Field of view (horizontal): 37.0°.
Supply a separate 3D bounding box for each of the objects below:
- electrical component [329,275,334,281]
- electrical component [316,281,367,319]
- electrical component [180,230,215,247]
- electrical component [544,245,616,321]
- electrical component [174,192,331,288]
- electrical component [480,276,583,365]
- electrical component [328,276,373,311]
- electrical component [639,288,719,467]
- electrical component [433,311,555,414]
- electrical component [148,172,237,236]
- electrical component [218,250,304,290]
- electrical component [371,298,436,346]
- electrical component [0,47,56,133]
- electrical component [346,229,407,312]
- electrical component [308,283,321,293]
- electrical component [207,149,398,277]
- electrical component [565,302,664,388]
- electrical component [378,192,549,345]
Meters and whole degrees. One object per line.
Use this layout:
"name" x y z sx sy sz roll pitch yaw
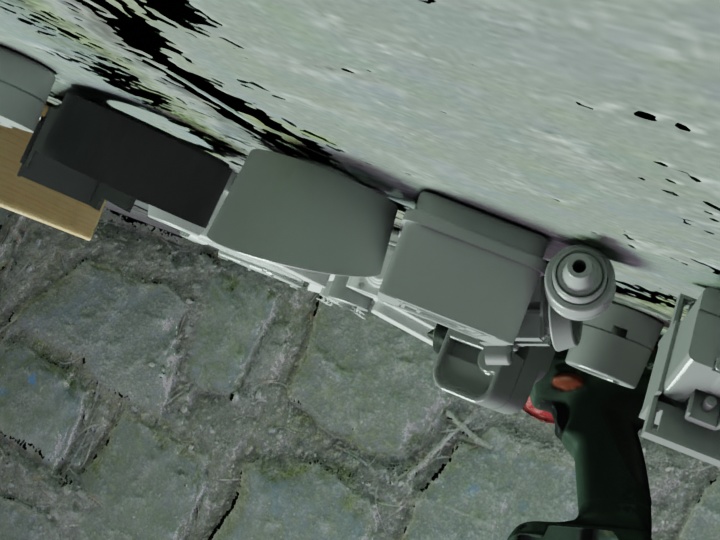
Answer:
"electrical component" -0.038 -0.019 0.966 0.045 0.045 0.055 19 176 40
"electrical component" -0.006 0.010 1.068 0.079 0.063 0.121 21 177 5
"electrical component" -0.139 -0.046 1.066 0.057 0.058 0.078 26 175 -23
"electrical component" 0.106 0.004 0.519 0.035 0.035 0.061 21 174 15
"electrical component" -0.080 -0.034 0.887 0.109 0.056 0.109 20 177 18
"electrical component" 0.106 0.026 0.663 0.055 0.066 0.048 -1 168 22
"electrical component" 0.000 0.000 0.855 0.044 0.065 0.044 19 174 2
"electrical component" 0.198 0.057 0.482 0.121 0.078 0.063 21 148 6
"electrical component" 0.100 0.050 0.762 0.054 0.095 0.059 19 176 40
"electrical component" -0.131 -0.059 0.817 0.066 0.055 0.048 24 176 -37
"electrical component" -0.082 -0.024 1.024 0.062 0.061 0.096 20 177 18
"electrical component" 0.070 0.037 0.967 0.113 0.057 0.078 28 177 0
"electrical component" -0.248 -0.103 0.689 0.052 0.073 0.138 24 176 -37
"electrical component" 0.033 0.002 0.801 0.080 0.051 0.080 21 177 1
"electrical component" -0.026 0.003 1.169 0.047 0.055 0.055 18 177 -4
"electrical component" -0.030 -0.027 0.607 0.099 0.064 0.099 21 177 1
"electrical component" 0.170 0.050 0.727 0.055 0.047 0.055 21 177 1
"electrical component" 0.055 0.001 0.595 0.078 0.057 0.113 21 177 2
